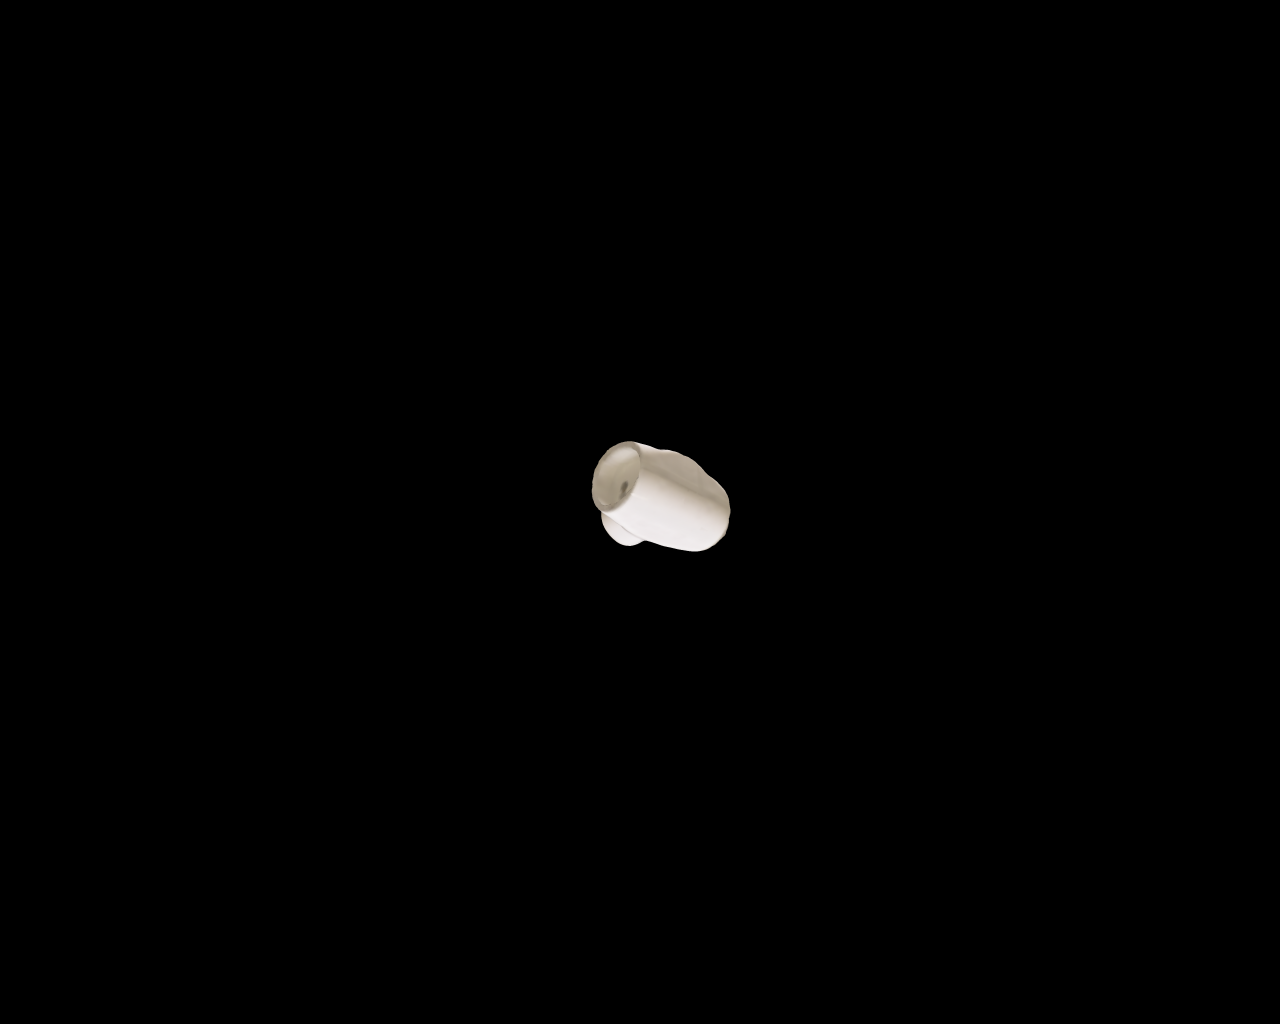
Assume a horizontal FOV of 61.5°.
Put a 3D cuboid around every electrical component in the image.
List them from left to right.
[{"bbox_3d":[0.001,-0.003,0.650,0.077,0.044,0.079,25,-37,-38],"label":"electrical component"}]
